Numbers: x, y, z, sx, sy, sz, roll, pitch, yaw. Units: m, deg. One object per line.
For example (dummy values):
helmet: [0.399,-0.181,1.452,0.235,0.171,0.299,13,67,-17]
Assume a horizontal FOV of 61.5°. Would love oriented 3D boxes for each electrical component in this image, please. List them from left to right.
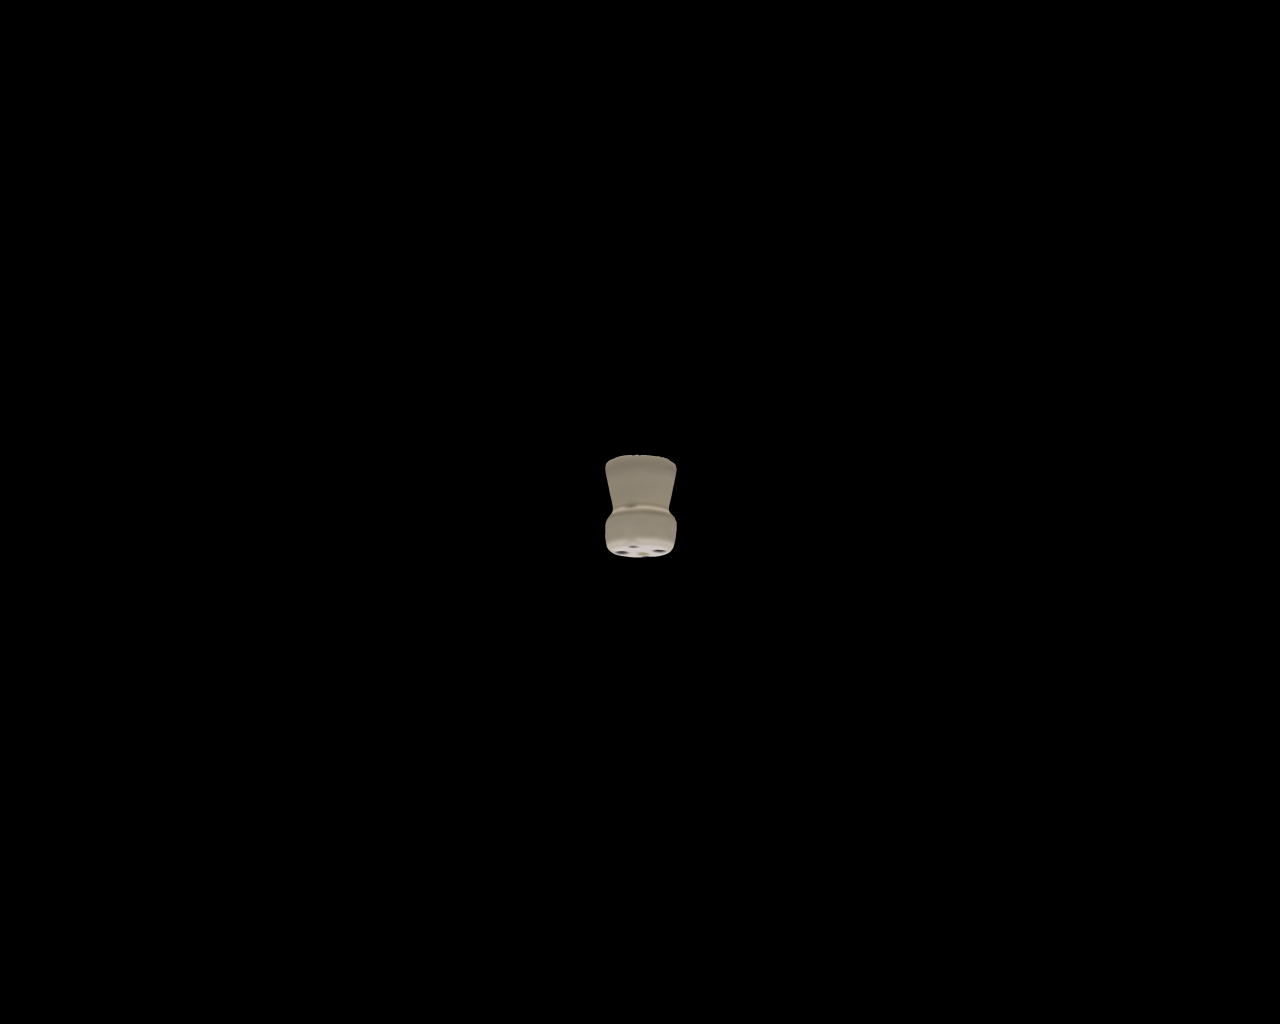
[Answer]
electrical component: [0.001,-0.003,0.650,0.045,0.055,0.045,0,-15,0]
